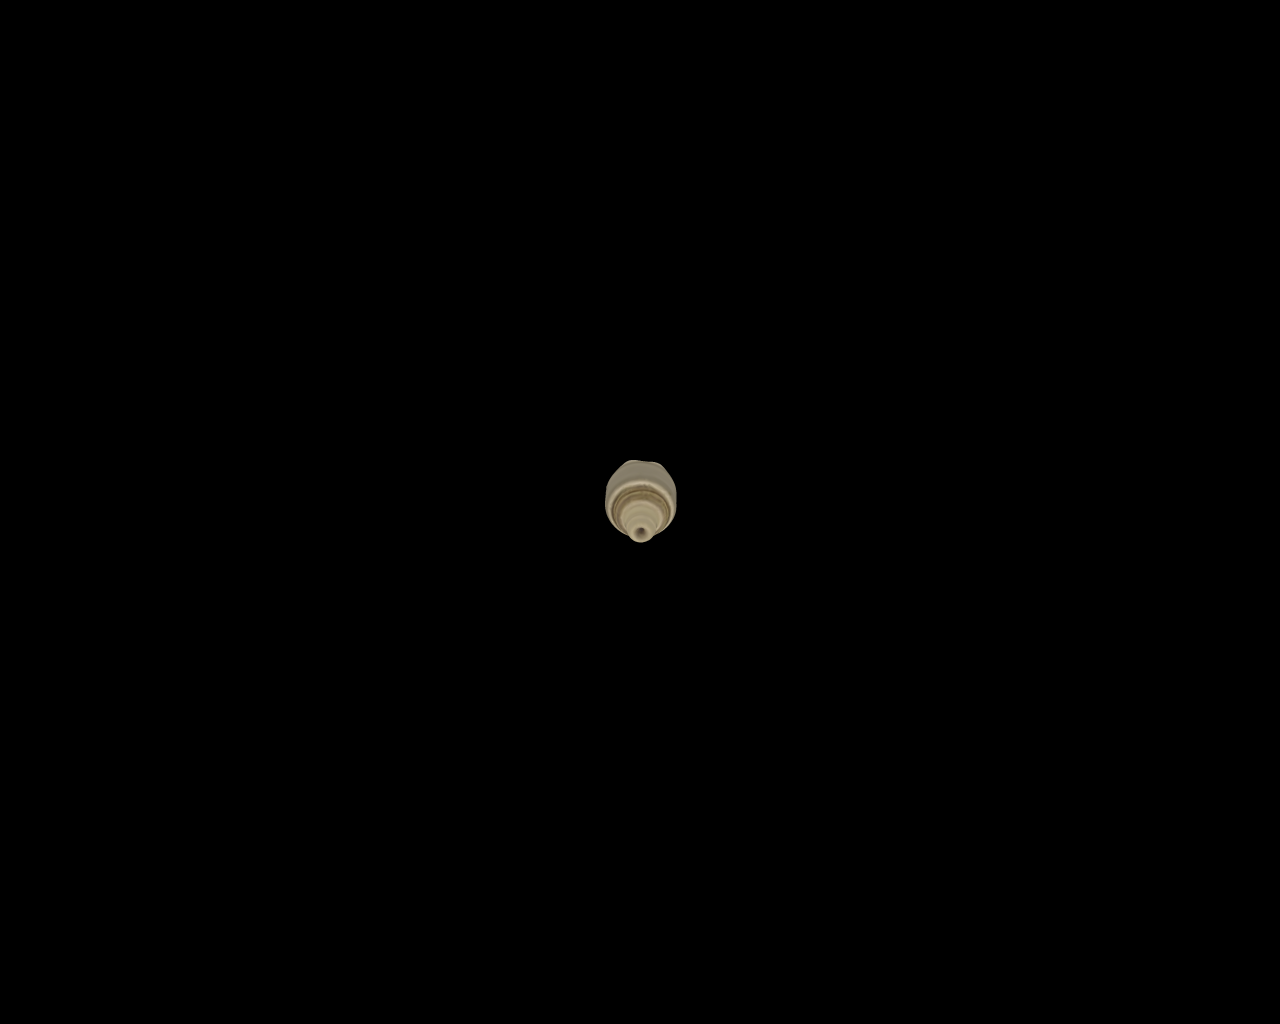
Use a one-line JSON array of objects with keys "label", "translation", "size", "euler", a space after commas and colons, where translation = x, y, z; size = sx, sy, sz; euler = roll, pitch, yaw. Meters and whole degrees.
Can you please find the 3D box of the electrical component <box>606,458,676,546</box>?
[{"label": "electrical component", "translation": [0.001, -0.003, 0.650], "size": [0.043, 0.043, 0.062], "euler": [0, 30, 0]}]
